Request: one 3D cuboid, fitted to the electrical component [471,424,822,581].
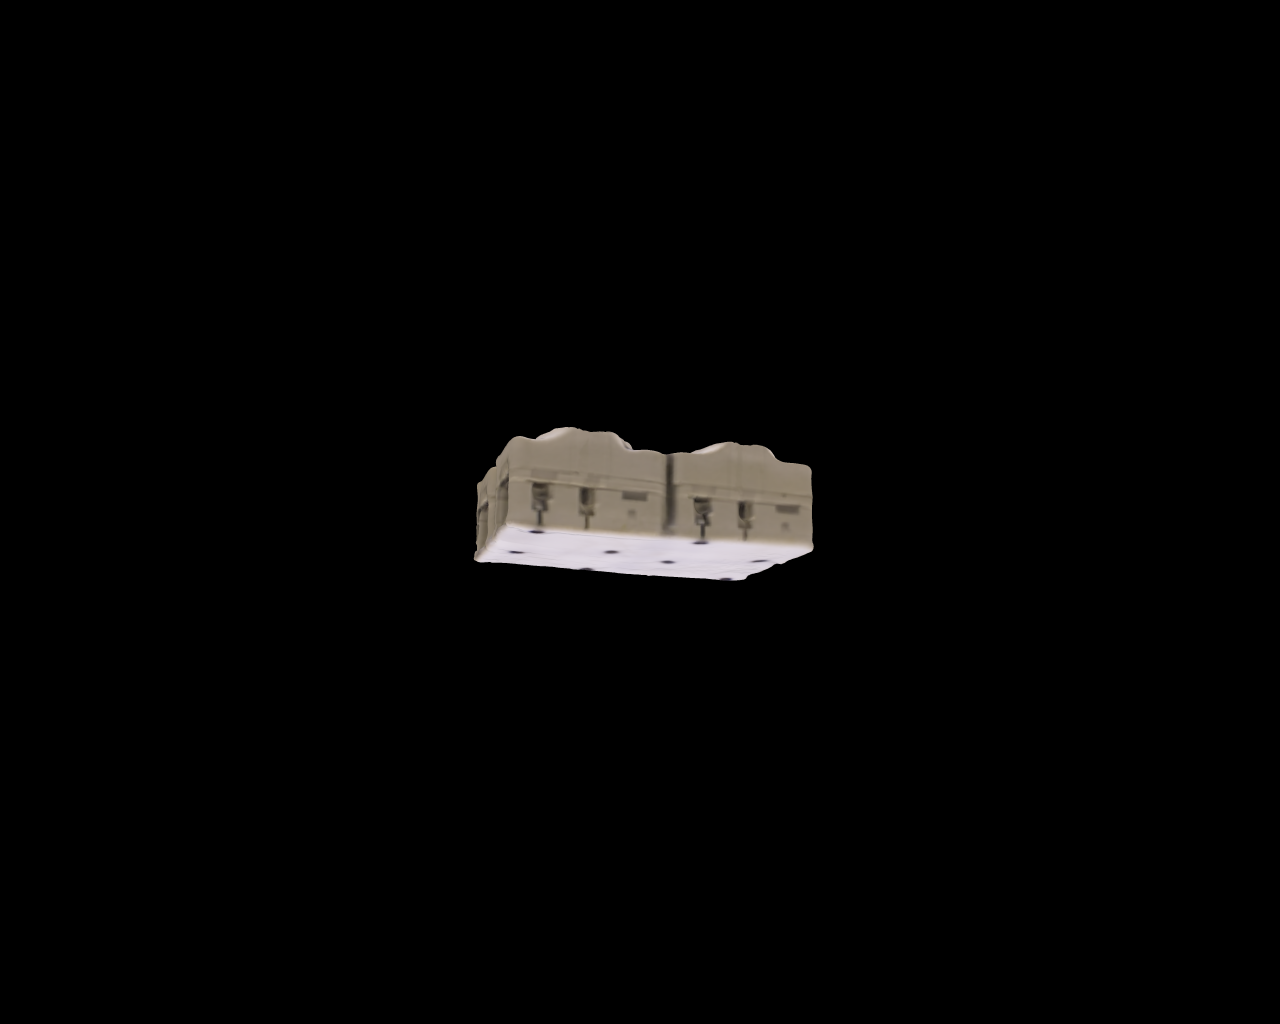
[{"bbox_3d":[0.001,-0.003,0.650,0.186,0.060,0.105,5,-15,-18],"label":"electrical component"}]
